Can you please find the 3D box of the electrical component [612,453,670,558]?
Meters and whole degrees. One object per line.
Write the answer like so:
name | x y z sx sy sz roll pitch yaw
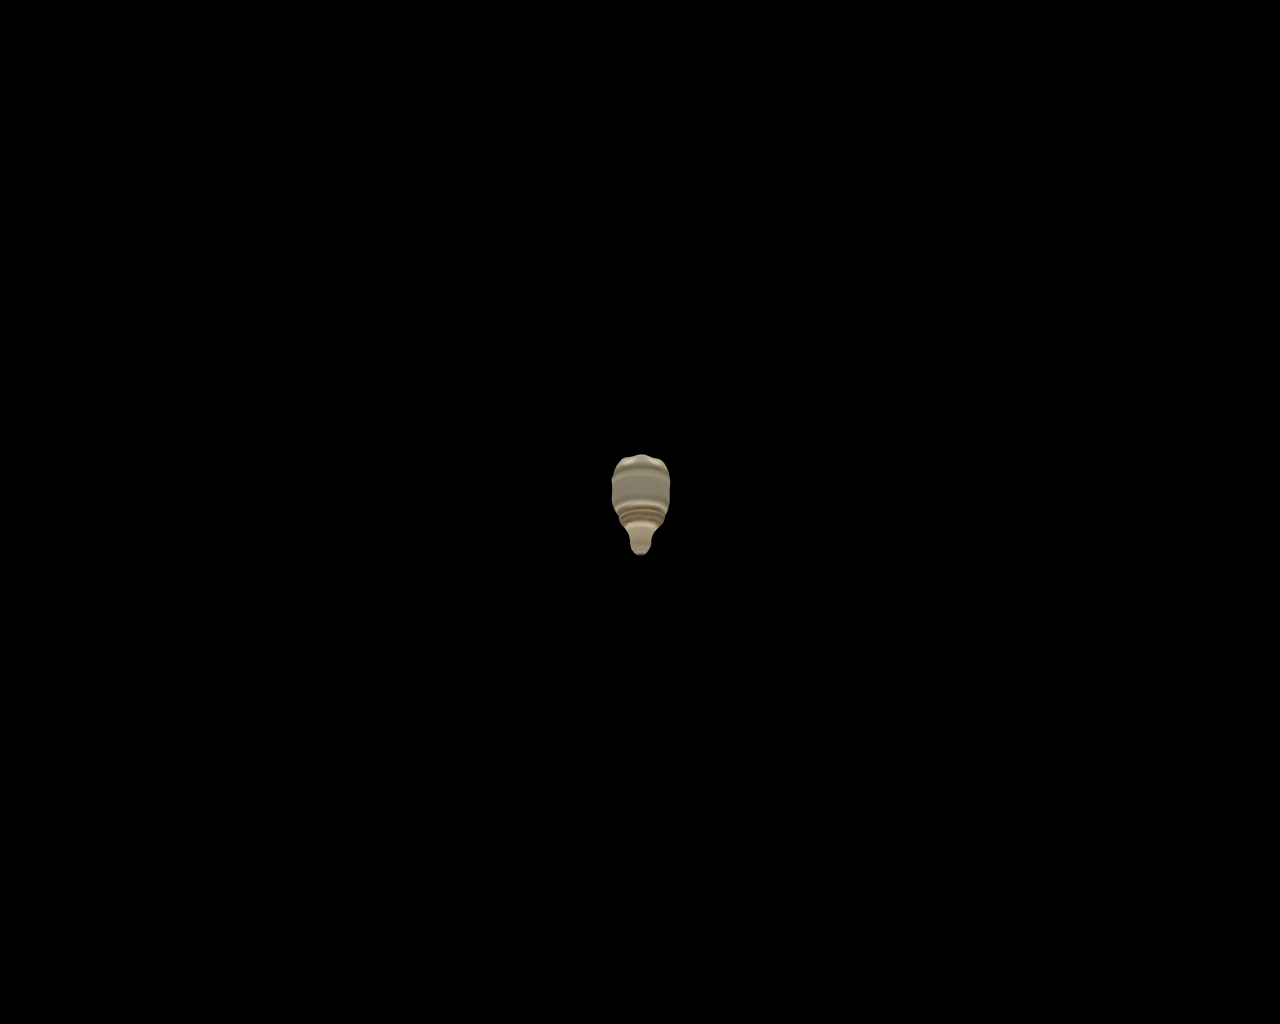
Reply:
electrical component | 0.001 -0.003 0.650 0.035 0.061 0.035 0 -22 0
